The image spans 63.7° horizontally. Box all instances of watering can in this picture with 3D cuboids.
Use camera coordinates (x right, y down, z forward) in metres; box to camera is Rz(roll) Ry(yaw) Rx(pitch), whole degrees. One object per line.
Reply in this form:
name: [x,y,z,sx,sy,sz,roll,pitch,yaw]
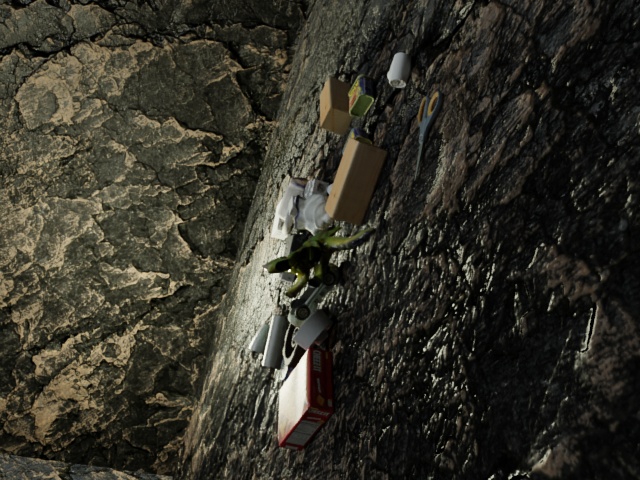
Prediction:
watering can: [-0.095,-0.133,1.960,0.349,0.104,0.223,-98,30,-83]

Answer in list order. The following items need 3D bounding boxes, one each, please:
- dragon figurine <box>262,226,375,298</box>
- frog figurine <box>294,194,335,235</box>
dragon figurine: [-0.004,0.019,1.425,0.406,0.121,0.248,-27,20,24]
frog figurine: [0.005,-0.082,1.620,0.159,0.121,0.140,-1,59,36]
